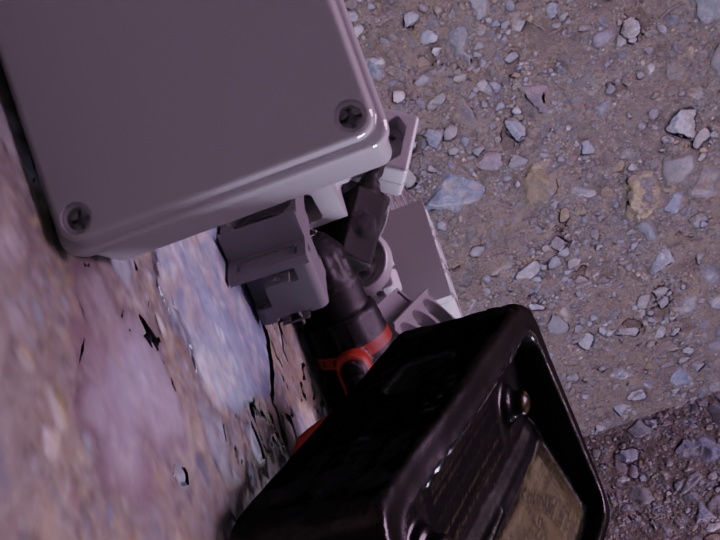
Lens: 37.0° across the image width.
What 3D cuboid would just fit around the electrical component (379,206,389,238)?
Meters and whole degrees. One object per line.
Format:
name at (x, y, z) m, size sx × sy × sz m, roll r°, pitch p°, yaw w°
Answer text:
electrical component at (-0.016, -0.045, 0.817) m, size 0.044 × 0.065 × 0.044 m, roll -57°, pitch 161°, yaw -31°

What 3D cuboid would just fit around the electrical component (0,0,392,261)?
electrical component at (-0.057, -0.071, 0.355) m, size 0.056 × 0.109 × 0.108 m, roll 34°, pitch 36°, yaw -83°

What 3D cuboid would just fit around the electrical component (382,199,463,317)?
electrical component at (0.036, 0.015, 0.968) m, size 0.150 × 0.089 × 0.061 m, roll -102°, pitch 169°, yaw -53°

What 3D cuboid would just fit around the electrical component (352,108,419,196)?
electrical component at (0.002, -0.080, 0.782) m, size 0.076 × 0.066 × 0.047 m, roll 104°, pitch -1°, yaw -66°

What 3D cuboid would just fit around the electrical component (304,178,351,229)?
electrical component at (-0.062, -0.125, 0.700) m, size 0.105 × 0.060 × 0.186 m, roll 61°, pitch 11°, yaw -55°

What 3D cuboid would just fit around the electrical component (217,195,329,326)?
electrical component at (-0.044, -0.009, 0.571) m, size 0.081 × 0.042 × 0.063 m, roll -98°, pitch 168°, yaw -60°

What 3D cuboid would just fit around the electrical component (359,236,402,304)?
electrical component at (0.000, 0.000, 0.857) m, size 0.057 × 0.058 × 0.078 m, roll 59°, pitch 12°, yaw -72°

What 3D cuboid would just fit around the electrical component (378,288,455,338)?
electrical component at (0.034, 0.062, 0.782) m, size 0.079 × 0.063 × 0.121 m, roll 41°, pitch 17°, yaw 4°
